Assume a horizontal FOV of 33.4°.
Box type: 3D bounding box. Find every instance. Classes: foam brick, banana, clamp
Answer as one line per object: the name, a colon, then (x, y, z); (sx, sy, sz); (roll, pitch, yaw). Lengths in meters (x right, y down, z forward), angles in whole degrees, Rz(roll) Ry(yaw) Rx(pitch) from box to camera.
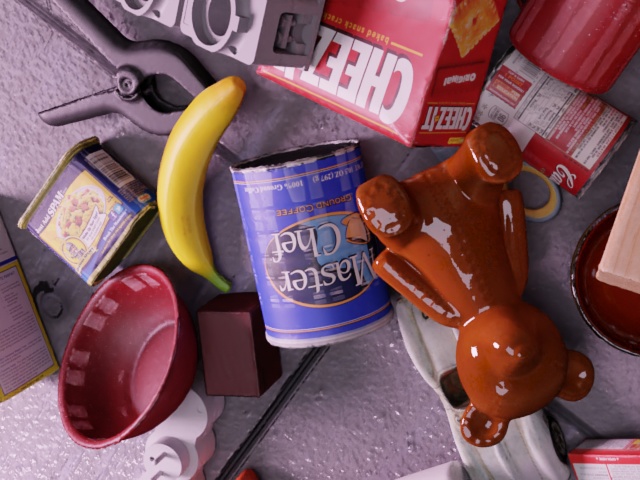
foam brick: (-0.068, 0.088, 0.899); (0.051, 0.053, 0.078); (0, 104, 20)
banana: (-0.098, -0.048, 0.870); (0.069, 0.037, 0.198); (8, 124, 3)
clamp: (-0.160, -0.125, 0.884); (0.171, 0.039, 0.120); (27, 123, 9)

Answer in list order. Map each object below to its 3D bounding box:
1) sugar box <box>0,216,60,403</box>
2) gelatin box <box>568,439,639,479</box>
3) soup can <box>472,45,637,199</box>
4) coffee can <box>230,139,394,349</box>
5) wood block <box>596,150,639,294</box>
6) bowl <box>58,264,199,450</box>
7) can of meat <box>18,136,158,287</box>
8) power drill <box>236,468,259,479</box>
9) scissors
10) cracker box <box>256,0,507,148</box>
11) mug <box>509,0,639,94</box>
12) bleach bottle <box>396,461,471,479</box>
sugar box: (-0.303, 0.054, 0.955); (0.048, 0.093, 0.176); (-18, 97, 23)
gelatin box: (0.239, 0.196, 0.813); (0.073, 0.030, 0.089); (-13, 101, 50)
soup can: (0.163, -0.086, 0.759); (0.102, 0.068, 0.069); (36, 113, 8)
coffee can: (-0.005, 0.001, 0.825); (0.103, 0.102, 0.140); (-7, 101, 22)
wood block: (0.253, -0.060, 0.683); (0.090, 0.090, 0.206); (19, 89, 15)
bowl: (-0.154, 0.104, 0.908); (0.162, 0.055, 0.162); (-24, 54, 37)
can of meat: (-0.194, -0.023, 0.914); (0.084, 0.057, 0.102); (42, 114, 4)
power drill: (-0.024, 0.293, 0.937); (0.187, 0.057, 0.185); (45, 110, 5)
scissors: (0.112, -0.076, 0.809); (0.096, 0.016, 0.202); (-23, 94, 22)
cracker box: (0.050, -0.191, 0.738); (0.164, 0.071, 0.214); (31, 115, 38)
mug: (0.176, -0.161, 0.730); (0.117, 0.093, 0.082); (50, 124, 34)
bleach bottle: (0.015, 0.266, 0.861); (0.251, 0.068, 0.102); (-25, 87, 17)
